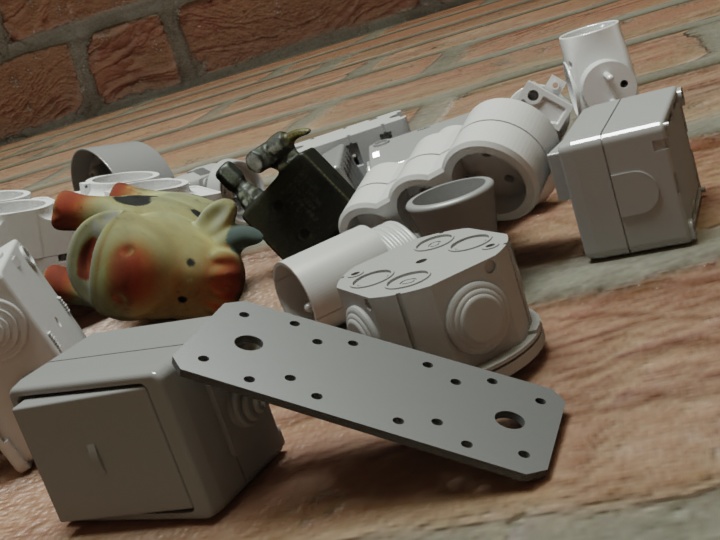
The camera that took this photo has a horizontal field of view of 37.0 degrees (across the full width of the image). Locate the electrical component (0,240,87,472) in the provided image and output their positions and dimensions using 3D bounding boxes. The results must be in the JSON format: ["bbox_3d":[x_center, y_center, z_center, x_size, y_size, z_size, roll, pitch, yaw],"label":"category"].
[{"bbox_3d":[-0.167,0.037,0.527,0.048,0.099,0.099,-32,17,-4],"label":"electrical component"}]

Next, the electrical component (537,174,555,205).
[{"bbox_3d":[0.085,-0.053,0.649,0.055,0.045,0.045,-26,17,-28],"label":"electrical component"}]

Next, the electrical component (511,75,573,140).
[{"bbox_3d":[0.128,-0.110,0.781,0.048,0.066,0.055,30,16,4],"label":"electrical component"}]

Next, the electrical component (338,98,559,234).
[{"bbox_3d":[0.052,-0.054,0.594,0.138,0.052,0.073,-26,26,46],"label":"electrical component"}]

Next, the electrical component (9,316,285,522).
[{"bbox_3d":[-0.079,0.059,0.416,0.096,0.061,0.061,-9,17,31],"label":"electrical component"}]

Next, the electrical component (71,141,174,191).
[{"bbox_3d":[-0.198,-0.058,0.894,0.099,0.099,0.064,-4,15,41],"label":"electrical component"}]

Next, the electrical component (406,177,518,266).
[{"bbox_3d":[0.051,-0.013,0.528,0.045,0.055,0.045,-17,15,5],"label":"electrical component"}]

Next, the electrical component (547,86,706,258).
[{"bbox_3d":[0.138,-0.052,0.553,0.061,0.061,0.096,-11,17,25],"label":"electrical component"}]

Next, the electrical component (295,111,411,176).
[{"bbox_3d":[-0.002,-0.078,0.813,0.089,0.055,0.050,-18,15,0],"label":"electrical component"}]

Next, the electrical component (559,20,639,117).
[{"bbox_3d":[0.172,-0.130,0.755,0.044,0.077,0.079,-16,16,8],"label":"electrical component"}]

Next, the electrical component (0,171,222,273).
[{"bbox_3d":[-0.201,-0.026,0.760,0.186,0.060,0.105,-12,16,-30],"label":"electrical component"}]

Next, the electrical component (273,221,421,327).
[{"bbox_3d":[0.000,0.000,0.565,0.081,0.043,0.043,-25,17,-24],"label":"electrical component"}]

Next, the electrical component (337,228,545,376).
[{"bbox_3d":[0.033,0.019,0.447,0.080,0.051,0.080,-17,15,5],"label":"electrical component"}]

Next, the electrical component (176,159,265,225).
[{"bbox_3d":[-0.115,-0.059,0.874,0.057,0.058,0.078,-9,18,40],"label":"electrical component"}]

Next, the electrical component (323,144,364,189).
[{"bbox_3d":[-0.033,-0.043,0.749,0.076,0.047,0.083,-30,14,10],"label":"electrical component"}]

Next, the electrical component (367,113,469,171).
[{"bbox_3d":[0.052,-0.068,0.736,0.100,0.048,0.099,-18,18,6],"label":"electrical component"}]
